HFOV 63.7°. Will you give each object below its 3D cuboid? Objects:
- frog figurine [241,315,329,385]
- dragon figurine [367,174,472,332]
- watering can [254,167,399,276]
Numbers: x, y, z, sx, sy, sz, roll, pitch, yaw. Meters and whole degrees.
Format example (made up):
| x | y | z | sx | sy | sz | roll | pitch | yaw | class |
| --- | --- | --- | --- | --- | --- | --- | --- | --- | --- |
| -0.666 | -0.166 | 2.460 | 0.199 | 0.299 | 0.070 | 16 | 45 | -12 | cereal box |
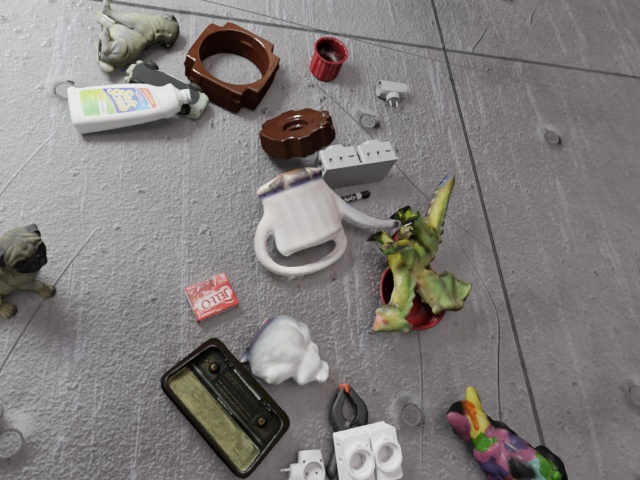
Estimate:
| x | y | z | sx | sy | sz | roll | pitch | yaw | class |
| --- | --- | --- | --- | --- | --- | --- | --- | --- | --- |
| -0.056 | 0.225 | 0.991 | 0.160 | 0.120 | 0.140 | 30 | 41 | 11 | frog figurine |
| 0.243 | 0.045 | 1.135 | 0.416 | 0.121 | 0.242 | -39 | 98 | -27 | dragon figurine |
| 0.003 | -0.057 | 1.141 | 0.350 | 0.103 | 0.224 | -22 | 93 | -25 | watering can |
